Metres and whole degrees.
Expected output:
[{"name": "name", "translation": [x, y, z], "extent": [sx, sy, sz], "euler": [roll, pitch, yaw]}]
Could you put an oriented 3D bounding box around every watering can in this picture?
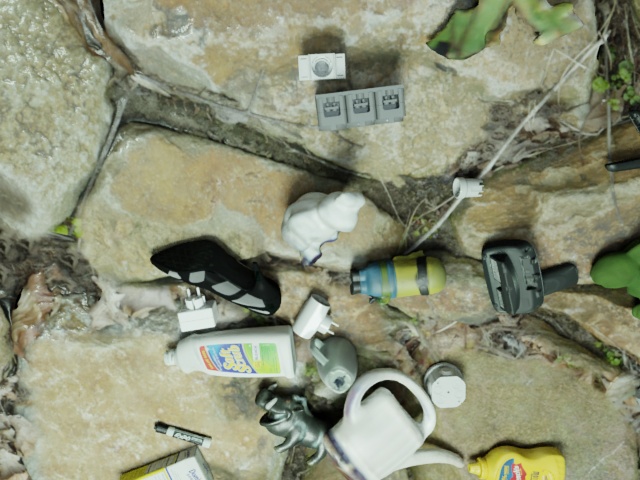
[{"name": "watering can", "translation": [0.144, 0.402, 1.012], "extent": [0.225, 0.343, 0.105], "euler": [-38, 23, -6]}]

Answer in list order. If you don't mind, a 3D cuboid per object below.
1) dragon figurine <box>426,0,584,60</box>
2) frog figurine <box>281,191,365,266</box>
[{"name": "dragon figurine", "translation": [0.253, -0.431, 0.875], "extent": [0.410, 0.239, 0.124], "euler": [10, 19, -2]}, {"name": "frog figurine", "translation": [0.003, -0.046, 0.908], "extent": [0.139, 0.124, 0.156], "euler": [-25, -20, -28]}]
